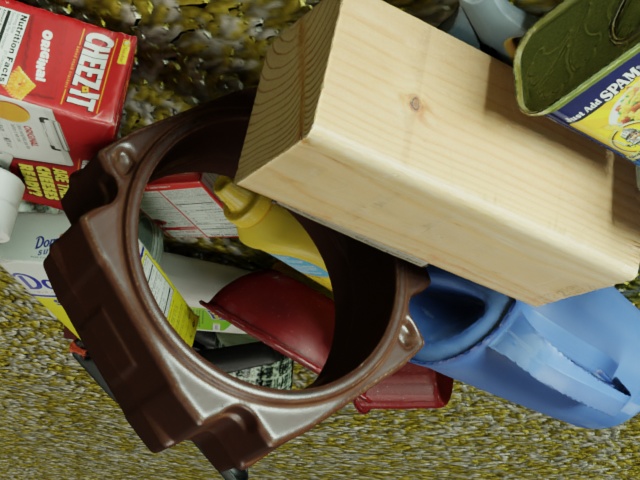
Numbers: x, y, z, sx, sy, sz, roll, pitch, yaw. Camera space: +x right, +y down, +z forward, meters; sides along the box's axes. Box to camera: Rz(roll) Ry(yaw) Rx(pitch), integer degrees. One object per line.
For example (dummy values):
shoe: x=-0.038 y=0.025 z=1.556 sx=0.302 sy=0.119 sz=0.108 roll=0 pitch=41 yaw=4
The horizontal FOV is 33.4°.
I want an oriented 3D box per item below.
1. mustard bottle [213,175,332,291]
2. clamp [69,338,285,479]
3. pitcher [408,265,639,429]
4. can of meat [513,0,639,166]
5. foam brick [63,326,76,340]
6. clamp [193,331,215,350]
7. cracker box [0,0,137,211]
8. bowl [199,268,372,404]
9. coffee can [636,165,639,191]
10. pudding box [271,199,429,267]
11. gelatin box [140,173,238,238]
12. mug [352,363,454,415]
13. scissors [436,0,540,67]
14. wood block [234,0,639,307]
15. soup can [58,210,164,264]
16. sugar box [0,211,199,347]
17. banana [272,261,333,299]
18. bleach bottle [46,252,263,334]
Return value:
mustard bottle: x=-0.005 y=0.001 z=0.796 sx=0.191 sy=0.058 sz=0.096 roll=32 pitch=176 yaw=-38
clamp: x=-0.136 y=0.127 z=1.014 sx=0.210 sy=0.036 sz=0.165 roll=28 pitch=117 yaw=6
pitcher: x=0.159 y=0.066 z=0.780 sx=0.145 sy=0.149 sz=0.242 roll=-15 pitch=149 yaw=38
can of meat: x=0.160 y=-0.086 z=0.515 sx=0.083 sy=0.057 sz=0.102 roll=22 pitch=142 yaw=-28
foam brick: x=-0.228 y=0.071 z=1.080 sx=0.053 sy=0.051 sz=0.078 roll=14 pitch=157 yaw=-9
clamp: x=-0.118 y=0.107 z=1.129 sx=0.171 sy=0.039 sz=0.120 roll=29 pitch=159 yaw=-21
cracker box: x=-0.232 y=-0.097 z=0.673 sx=0.213 sy=0.072 sz=0.164 roll=15 pitch=159 yaw=-10
bowl: x=-0.016 y=0.069 z=0.864 sx=0.162 sy=0.055 sz=0.162 roll=29 pitch=173 yaw=4
coffee can: x=0.252 y=-0.030 z=0.557 sx=0.140 sy=0.103 sz=0.103 roll=23 pitch=154 yaw=-26
pudding box: x=0.034 y=-0.045 z=0.642 sx=0.113 sy=0.090 sz=0.039 roll=21 pitch=155 yaw=-21
gelatin box: x=-0.099 y=-0.033 z=0.809 sx=0.073 sy=0.030 sz=0.089 roll=-2 pitch=153 yaw=25
mug: x=0.075 y=0.106 z=0.990 sx=0.082 sy=0.093 sz=0.117 roll=-3 pitch=117 yaw=20
scissors: x=0.065 y=-0.122 z=0.544 sx=0.096 sy=0.016 sz=0.201 roll=-8 pitch=150 yaw=39
wood block: x=0.071 y=-0.044 z=0.585 sx=0.205 sy=0.091 sz=0.090 roll=22 pitch=156 yaw=-23
soup can: x=-0.186 y=-0.003 z=0.870 sx=0.102 sy=0.068 sz=0.068 roll=3 pitch=156 yaw=17
sugar box: x=-0.164 y=0.038 z=0.811 sx=0.093 sy=0.048 sz=0.176 roll=3 pitch=156 yaw=15
banana: x=0.058 y=0.048 z=0.920 sx=0.198 sy=0.037 sz=0.069 roll=5 pitch=137 yaw=12
bleach bottle: x=-0.121 y=0.050 z=0.972 sx=0.251 sy=0.068 sz=0.103 roll=10 pitch=159 yaw=-2
